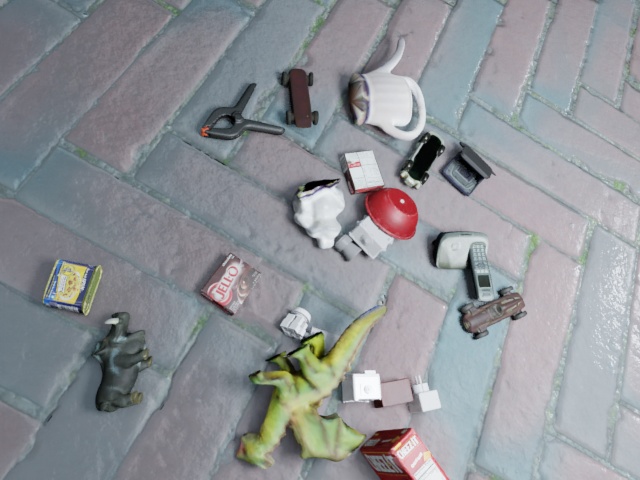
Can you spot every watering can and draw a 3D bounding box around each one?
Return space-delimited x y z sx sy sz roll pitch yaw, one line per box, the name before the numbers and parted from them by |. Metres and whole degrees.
watering can | 0.184 -0.436 1.469 0.224 0.102 0.353 -2 69 -18

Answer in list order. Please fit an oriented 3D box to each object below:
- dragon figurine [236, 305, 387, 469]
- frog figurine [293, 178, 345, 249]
dragon figurine | 0.006 0.322 1.056 0.412 0.121 0.244 -25 81 -8
frog figurine | 0.004 -0.064 1.271 0.139 0.123 0.157 -29 115 -34
